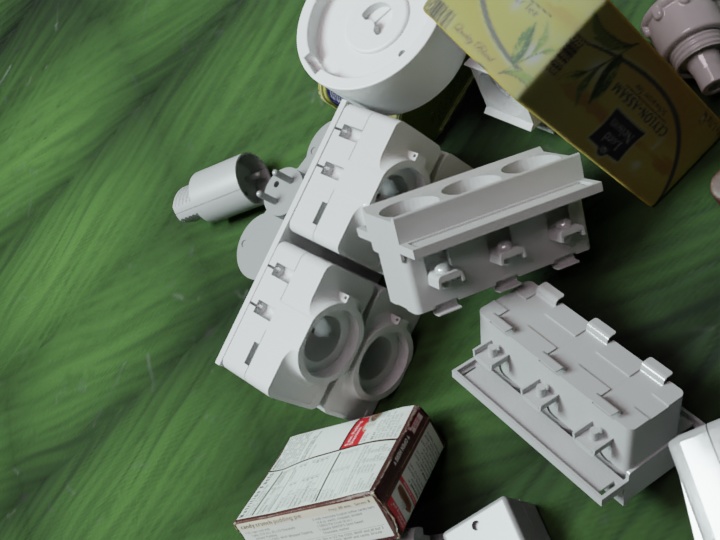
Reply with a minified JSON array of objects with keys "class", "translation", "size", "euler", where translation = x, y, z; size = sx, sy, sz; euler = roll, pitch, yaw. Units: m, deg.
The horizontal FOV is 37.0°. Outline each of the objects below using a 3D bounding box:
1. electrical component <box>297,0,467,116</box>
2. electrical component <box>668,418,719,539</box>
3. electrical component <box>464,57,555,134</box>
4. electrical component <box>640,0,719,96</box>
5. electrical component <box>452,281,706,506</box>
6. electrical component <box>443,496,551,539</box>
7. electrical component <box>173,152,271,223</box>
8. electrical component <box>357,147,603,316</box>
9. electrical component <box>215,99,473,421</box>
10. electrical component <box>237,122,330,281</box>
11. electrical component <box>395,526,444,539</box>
[{"class":"electrical component","translation":[0.020,-0.152,0.699],"size":[0.108,0.060,0.108],"euler":[-12,65,28]},{"class":"electrical component","translation":[0.197,0.123,0.526],"size":[0.061,0.062,0.096],"euler":[-30,57,27]},{"class":"electrical component","translation":[0.108,-0.131,0.690],"size":[0.064,0.081,0.042],"euler":[-46,47,-13]},{"class":"electrical component","translation":[0.198,-0.133,0.635],"size":[0.048,0.048,0.062],"euler":[-30,64,27]},{"class":"electrical component","translation":[0.120,0.063,0.601],"size":[0.079,0.063,0.121],"euler":[-29,45,-23]},{"class":"electrical component","translation":[0.077,0.172,0.594],"size":[0.047,0.076,0.083],"euler":[-38,54,22]},{"class":"electrical component","translation":[-0.114,-0.061,0.858],"size":[0.081,0.043,0.043],"euler":[-17,63,34]},{"class":"electrical component","translation":[0.071,-0.023,0.628],"size":[0.079,0.121,0.063],"euler":[26,133,65]},{"class":"electrical component","translation":[0.000,0.000,0.701],"size":[0.060,0.105,0.186],"euler":[26,91,42]},{"class":"electrical component","translation":[-0.044,-0.051,0.777],"size":[0.138,0.074,0.052],"euler":[-52,50,11]},{"class":"electrical component","translation":[0.025,0.204,0.641],"size":[0.056,0.050,0.089],"euler":[-17,63,33]}]
